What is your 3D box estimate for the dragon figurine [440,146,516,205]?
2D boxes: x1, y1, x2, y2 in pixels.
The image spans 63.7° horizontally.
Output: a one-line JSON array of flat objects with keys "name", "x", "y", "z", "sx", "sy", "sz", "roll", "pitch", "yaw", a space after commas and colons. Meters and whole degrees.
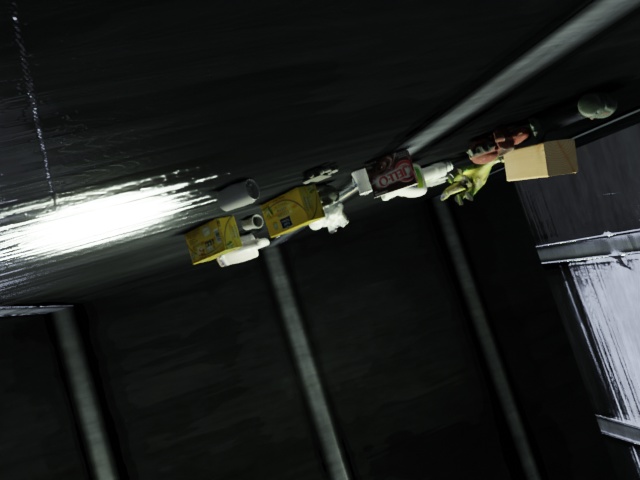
[{"name": "dragon figurine", "x": 0.559, "y": -0.243, "z": 1.787, "sx": 0.244, "sy": 0.122, "sz": 0.409, "roll": -37, "pitch": 0, "yaw": -6}]

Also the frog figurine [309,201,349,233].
[{"name": "frog figurine", "x": 0.005, "y": -0.089, "z": 1.774, "sx": 0.159, "sy": 0.123, "sz": 0.137, "roll": 13, "pitch": -9, "yaw": -36}]

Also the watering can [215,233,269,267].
[{"name": "watering can", "x": -0.312, "y": 0.032, "z": 2.031, "sx": 0.224, "sy": 0.104, "sz": 0.346, "roll": -17, "pitch": -2, "yaw": -3}]
